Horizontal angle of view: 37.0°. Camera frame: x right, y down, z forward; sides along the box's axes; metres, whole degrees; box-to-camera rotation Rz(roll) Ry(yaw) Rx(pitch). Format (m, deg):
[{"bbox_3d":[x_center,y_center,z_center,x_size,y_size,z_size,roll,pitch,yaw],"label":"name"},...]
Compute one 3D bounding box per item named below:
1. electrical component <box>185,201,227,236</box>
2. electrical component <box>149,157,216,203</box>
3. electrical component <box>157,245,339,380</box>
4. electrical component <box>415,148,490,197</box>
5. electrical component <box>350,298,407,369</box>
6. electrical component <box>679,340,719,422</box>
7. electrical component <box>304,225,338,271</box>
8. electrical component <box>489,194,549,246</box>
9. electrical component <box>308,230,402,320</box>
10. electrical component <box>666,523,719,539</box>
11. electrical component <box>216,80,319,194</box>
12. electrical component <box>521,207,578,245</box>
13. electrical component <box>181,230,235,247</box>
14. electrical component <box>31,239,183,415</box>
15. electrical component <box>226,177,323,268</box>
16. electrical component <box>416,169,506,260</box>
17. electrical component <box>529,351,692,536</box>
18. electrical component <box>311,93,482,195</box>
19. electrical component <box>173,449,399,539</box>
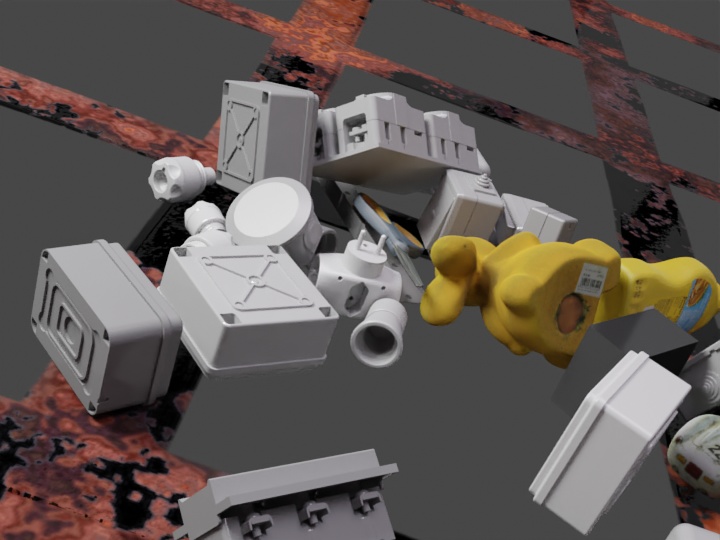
[{"bbox_3d":[-0.134,-0.034,0.969,0.035,0.035,0.061,-1,37,-35],"label":"electrical component"},{"bbox_3d":[-0.167,-0.087,1.031,0.043,0.043,0.062,39,32,30],"label":"electrical component"},{"bbox_3d":[-0.091,0.031,0.862,0.109,0.056,0.108,-3,36,-37],"label":"electrical component"},{"bbox_3d":[0.099,-0.116,1.249,0.095,0.053,0.059,10,30,-21],"label":"electrical component"},{"bbox_3d":[0.019,0.051,0.920,0.044,0.044,0.065,22,24,2],"label":"electrical component"},{"bbox_3d":[0.342,0.096,0.998,0.100,0.100,0.048,-9,64,-43],"label":"electrical component"},{"bbox_3d":[-0.059,-0.033,1.013,0.065,0.044,0.044,32,30,29],"label":"electrical component"},{"bbox_3d":[0.169,-0.037,1.151,0.061,0.061,0.096,14,29,-14],"label":"electrical component"},{"bbox_3d":[0.000,0.000,0.953,0.077,0.079,0.043,13,29,-15],"label":"electrical component"},{"bbox_3d":[0.239,0.226,0.749,0.059,0.053,0.095,19,28,-3],"label":"electrical component"},{"bbox_3d":[-0.093,-0.126,1.052,0.056,0.108,0.109,-2,15,-31],"label":"electrical component"},{"bbox_3d":[0.195,-0.011,1.064,0.076,0.083,0.047,26,15,24],"label":"electrical component"},{"bbox_3d":[-0.136,-0.009,0.915,0.043,0.043,0.062,34,31,22],"label":"electrical component"},{"bbox_3d":[-0.181,0.039,0.766,0.057,0.078,0.113,-10,41,-39],"label":"electrical component"},{"bbox_3d":[-0.075,-0.039,0.963,0.080,0.051,0.080,-10,53,13],"label":"electrical component"},{"bbox_3d":[0.103,-0.059,1.107,0.061,0.096,0.061,12,29,-17],"label":"electrical component"},{"bbox_3d":[0.193,0.131,0.827,0.056,0.108,0.109,35,31,19],"label":"electrical component"},{"bbox_3d":[0.030,-0.129,1.117,0.105,0.060,0.186,-13,-12,36],"label":"electrical component"},{"bbox_3d":[-0.042,0.156,0.664,0.121,0.079,0.063,-3,66,-37],"label":"electrical component"}]
